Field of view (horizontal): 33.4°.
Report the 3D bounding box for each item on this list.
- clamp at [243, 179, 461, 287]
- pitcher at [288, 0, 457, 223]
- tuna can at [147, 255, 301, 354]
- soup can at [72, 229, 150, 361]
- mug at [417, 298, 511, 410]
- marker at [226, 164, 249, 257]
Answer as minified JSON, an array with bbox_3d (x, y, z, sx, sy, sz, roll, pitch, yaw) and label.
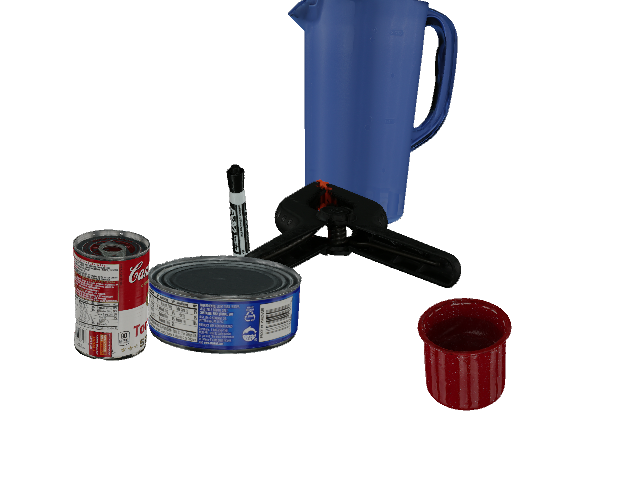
[{"bbox_3d":[0.023,-0.006,0.867,0.164,0.036,0.210,4,19,-1],"label":"clamp"},{"bbox_3d":[0.053,-0.143,1.149,0.149,0.243,0.144,8,12,26],"label":"pitcher"},{"bbox_3d":[-0.054,0.035,0.601,0.086,0.034,0.086,3,13,-1],"label":"tuna can"},{"bbox_3d":[-0.190,0.050,0.967,0.068,0.102,0.068,4,20,-2],"label":"soup can"},{"bbox_3d":[0.152,0.112,1.095,0.093,0.081,0.117,10,36,23],"label":"mug"},{"bbox_3d":[-0.088,-0.027,1.145,0.020,0.121,0.020,-1,34,1],"label":"marker"}]
